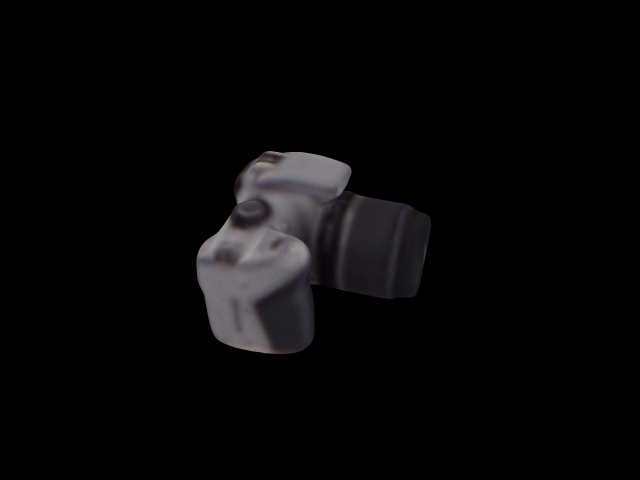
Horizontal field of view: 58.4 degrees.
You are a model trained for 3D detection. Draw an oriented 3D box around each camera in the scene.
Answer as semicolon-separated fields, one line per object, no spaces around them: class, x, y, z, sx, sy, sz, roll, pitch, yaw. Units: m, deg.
camera;0.004;0.001;0.400;0.136;0.101;0.143;11;39;13
